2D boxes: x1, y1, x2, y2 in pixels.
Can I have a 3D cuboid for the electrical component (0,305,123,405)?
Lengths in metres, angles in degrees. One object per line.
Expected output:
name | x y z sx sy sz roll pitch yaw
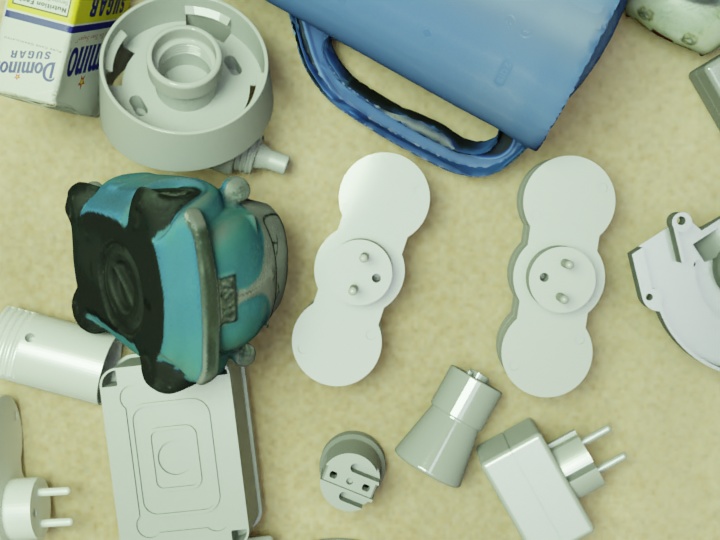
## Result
electrical component | -0.188 0.049 0.640 0.081 0.043 0.043 15 94 1

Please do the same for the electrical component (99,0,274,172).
electrical component | -0.097 -0.102 0.599 0.099 0.064 0.099 2 67 -6

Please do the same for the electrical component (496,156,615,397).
electrical component | 0.112 0.004 0.610 0.052 0.073 0.138 8 94 2

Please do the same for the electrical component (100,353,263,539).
electrical component | -0.103 0.104 0.634 0.078 0.057 0.113 -6 94 3

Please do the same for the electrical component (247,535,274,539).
electrical component | -0.082 0.205 0.643 0.066 0.047 0.076 -4 124 -9

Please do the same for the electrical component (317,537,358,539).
electrical component | -0.011 0.192 0.639 0.055 0.055 0.047 5 98 2

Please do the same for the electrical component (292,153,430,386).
electrical component | 0.000 0.000 0.614 0.052 0.073 0.138 18 95 1

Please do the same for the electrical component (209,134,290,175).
electrical component | -0.072 -0.071 0.632 0.061 0.035 0.035 20 95 -2

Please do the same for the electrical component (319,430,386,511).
electrical component | -0.005 0.119 0.637 0.040 0.046 0.040 0 94 2

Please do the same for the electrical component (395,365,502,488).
electrical component | 0.055 0.089 0.636 0.044 0.044 0.065 29 90 0

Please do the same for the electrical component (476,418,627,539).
electrical component | 0.118 0.118 0.631 0.077 0.047 0.065 -30 92 4

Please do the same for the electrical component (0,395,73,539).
electrical component | -0.209 0.143 0.643 0.074 0.052 0.138 -4 94 2

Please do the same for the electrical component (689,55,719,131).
electrical component | 0.239 -0.114 0.596 0.083 0.075 0.047 -31 92 4
